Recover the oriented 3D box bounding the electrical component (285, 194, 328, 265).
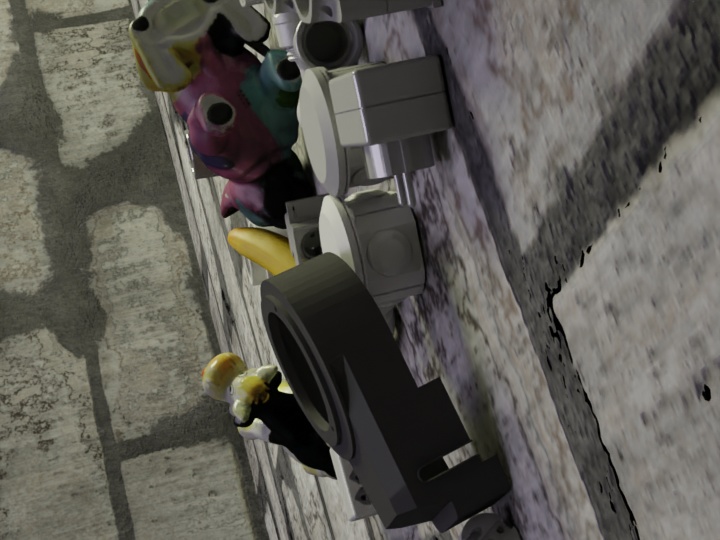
[{"bbox_3d":[-0.038,-0.026,0.921,0.064,0.042,0.081,-126,25,-69],"label":"electrical component"}]

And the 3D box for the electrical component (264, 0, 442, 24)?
[{"bbox_3d":[-0.020,-0.197,0.594,0.186,0.060,0.105,-134,33,-68],"label":"electrical component"}]

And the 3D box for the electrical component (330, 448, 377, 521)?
[{"bbox_3d":[0.004,0.180,0.932,0.076,0.047,0.065,111,144,-70],"label":"electrical component"}]

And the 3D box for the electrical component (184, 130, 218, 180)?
[{"bbox_3d":[-0.147,-0.119,1.071,0.055,0.047,0.055,167,90,-79],"label":"electrical component"}]

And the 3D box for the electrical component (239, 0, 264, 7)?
[{"bbox_3d":[-0.071,-0.240,0.811,0.080,0.051,0.080,167,90,-79],"label":"electrical component"}]

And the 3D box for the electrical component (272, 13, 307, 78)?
[{"bbox_3d":[-0.044,-0.170,0.802,0.035,0.035,0.061,-138,34,-70],"label":"electrical component"}]

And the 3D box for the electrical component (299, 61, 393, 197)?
[{"bbox_3d":[-0.005,-0.088,0.667,0.080,0.051,0.080,167,90,-78],"label":"electrical component"}]

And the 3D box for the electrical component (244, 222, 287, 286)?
[{"bbox_3d":[-0.088,-0.009,1.121,0.108,0.060,0.108,167,90,-78],"label":"electrical component"}]

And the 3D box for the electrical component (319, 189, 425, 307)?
[{"bbox_3d":[0.006,-0.013,0.697,0.080,0.051,0.080,167,90,-78],"label":"electrical component"}]

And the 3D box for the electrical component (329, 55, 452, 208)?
[{"bbox_3d":[0.019,-0.071,0.582,0.066,0.047,0.076,-157,55,-76],"label":"electrical component"}]

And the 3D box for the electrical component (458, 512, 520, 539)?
[{"bbox_3d":[0.071,0.166,0.620,0.046,0.040,0.040,99,155,-50],"label":"electrical component"}]

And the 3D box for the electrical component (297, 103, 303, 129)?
[{"bbox_3d":[-0.019,-0.112,0.739,0.046,0.040,0.040,161,96,-73],"label":"electrical component"}]

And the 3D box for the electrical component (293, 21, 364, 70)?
[{"bbox_3d":[-0.024,-0.152,0.717,0.065,0.044,0.044,-132,30,-76],"label":"electrical component"}]

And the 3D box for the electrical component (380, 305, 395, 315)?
[{"bbox_3d":[0.000,0.000,0.768,0.040,0.040,0.078,89,164,-45],"label":"electrical component"}]

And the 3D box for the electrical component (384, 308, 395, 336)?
[{"bbox_3d":[0.003,0.047,0.793,0.055,0.045,0.045,91,162,-49],"label":"electrical component"}]
